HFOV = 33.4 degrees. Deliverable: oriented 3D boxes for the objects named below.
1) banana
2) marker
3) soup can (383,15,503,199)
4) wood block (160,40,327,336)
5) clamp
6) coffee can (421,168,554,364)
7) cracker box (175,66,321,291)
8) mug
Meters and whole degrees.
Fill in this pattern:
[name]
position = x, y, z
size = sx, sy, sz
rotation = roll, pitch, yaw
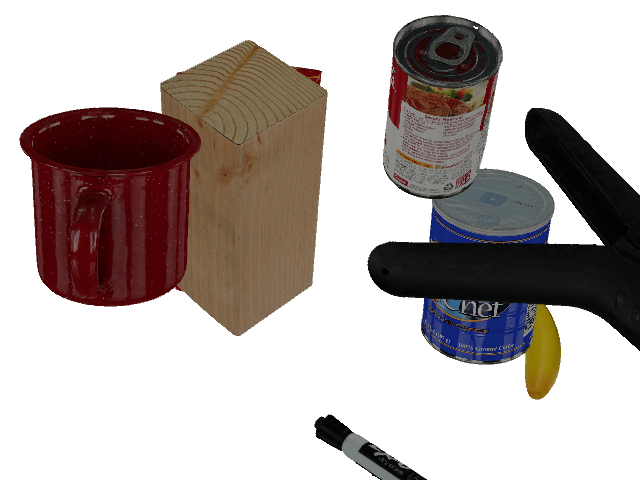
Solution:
[banana]
position = 0.215, 0.093, 1.135
size = 0.069, 0.037, 0.198
rotation = -28, 36, 0
[marker]
position = 0.043, 0.154, 0.725
size = 0.121, 0.020, 0.020
rotation = 29, 16, 32
[soup can]
position = 0.077, -0.085, 0.694
size = 0.068, 0.068, 0.102
rotation = 0, -41, -2
[wood block]
position = -0.061, -0.037, 0.836
size = 0.090, 0.206, 0.090
rotation = -33, 56, -31
[clamp]
position = 0.138, 0.014, 0.488
size = 0.210, 0.036, 0.164
rotation = 32, 49, 32
[coffee can]
position = 0.144, 0.022, 0.935
size = 0.103, 0.140, 0.103
rotation = 1, 33, -1
[cracker box]
position = -0.069, -0.063, 1.067
size = 0.072, 0.214, 0.163
rotation = 12, 17, 30
[mug]
position = -0.111, -0.012, 0.562
size = 0.093, 0.081, 0.117
rotation = 3, 26, -3
